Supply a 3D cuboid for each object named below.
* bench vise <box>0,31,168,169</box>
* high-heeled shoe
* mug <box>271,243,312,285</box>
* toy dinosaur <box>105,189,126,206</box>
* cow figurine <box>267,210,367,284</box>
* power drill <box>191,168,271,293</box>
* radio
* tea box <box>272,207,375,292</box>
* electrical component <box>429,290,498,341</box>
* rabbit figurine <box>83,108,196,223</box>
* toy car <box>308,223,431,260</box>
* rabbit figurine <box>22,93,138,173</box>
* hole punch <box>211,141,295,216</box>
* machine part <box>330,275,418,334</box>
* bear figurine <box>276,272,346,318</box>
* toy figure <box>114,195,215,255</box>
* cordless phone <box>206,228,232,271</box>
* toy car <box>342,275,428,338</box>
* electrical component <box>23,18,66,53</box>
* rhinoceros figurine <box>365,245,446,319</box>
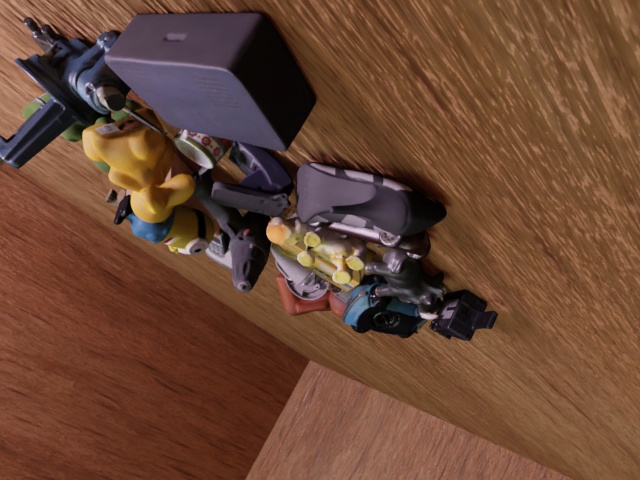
[{"bbox_3d":[-0.351,-0.179,0.725,0.224,0.240,0.128,40,173,28],"label":"bench vise"},{"bbox_3d":[0.054,-0.057,0.715,0.145,0.086,0.249,-1,-164,-16],"label":"high-heeled shoe"},{"bbox_3d":[-0.054,0.029,1.068,0.107,0.081,0.109,50,142,2],"label":"mug"},{"bbox_3d":[-0.413,-0.091,1.316,0.198,0.105,0.472,34,174,-27],"label":"toy dinosaur"},{"bbox_3d":[-0.002,-0.005,0.889,0.167,0.098,0.068,28,126,-5],"label":"cow figurine"},{"bbox_3d":[-0.167,-0.031,0.954,0.207,0.086,0.232,42,-157,-11],"label":"power drill"},{"bbox_3d":[-0.122,-0.176,0.598,0.230,0.073,0.131,20,162,38],"label":"radio"},{"bbox_3d":[0.003,0.019,0.975,0.169,0.068,0.098,32,162,-3],"label":"tea box"},{"bbox_3d":[0.236,0.125,0.881,0.048,0.075,0.119,31,168,-7],"label":"electrical component"},{"bbox_3d":[-0.263,-0.100,0.835,0.163,0.122,0.173,27,134,35],"label":"rabbit figurine"},{"bbox_3d":[0.067,-0.019,0.777,0.202,0.053,0.089,17,-179,42],"label":"toy car"},{"bbox_3d":[-0.377,-0.196,0.913,0.159,0.121,0.170,-10,127,34],"label":"rabbit figurine"},{"bbox_3d":[-0.097,-0.092,0.811,0.116,0.092,0.142,16,166,-12],"label":"hole punch"},{"bbox_3d":[0.107,0.119,1.085,0.243,0.079,0.079,35,163,-18],"label":"machine part"},{"bbox_3d":[0.012,0.119,1.224,0.196,0.120,0.131,-3,108,17],"label":"bear figurine"},{"bbox_3d":[-0.272,-0.032,0.967,0.180,0.089,0.082,27,167,-36],"label":"toy figure"},{"bbox_3d":[-0.207,0.012,1.284,0.147,0.089,0.184,29,164,4],"label":"cordless phone"},{"bbox_3d":[0.122,0.110,0.983,0.162,0.103,0.109,11,135,-17],"label":"toy car"},{"bbox_3d":[-0.406,-0.296,0.820,0.063,0.021,0.094,25,164,17],"label":"electrical component"},{"bbox_3d":[0.147,0.062,0.866,0.112,0.073,0.190,6,152,32],"label":"rhinoceros figurine"}]
